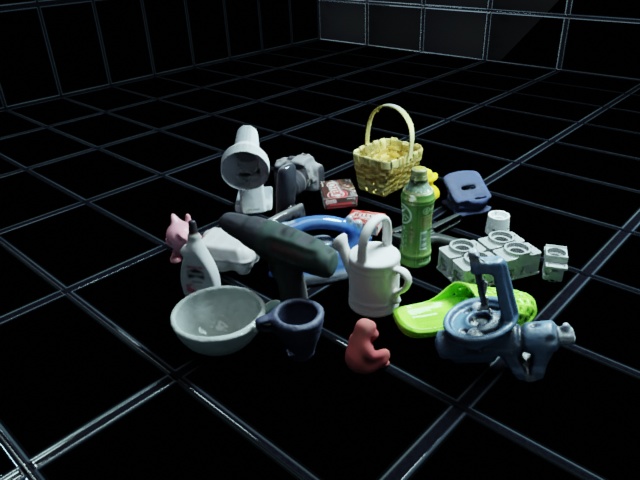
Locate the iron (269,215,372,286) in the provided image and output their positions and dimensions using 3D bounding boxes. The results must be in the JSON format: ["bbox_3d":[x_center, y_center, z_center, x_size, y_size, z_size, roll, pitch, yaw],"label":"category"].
[{"bbox_3d":[0.011,0.004,1.216,0.258,0.141,0.118,-8,29,-10],"label":"iron"}]

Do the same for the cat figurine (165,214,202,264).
[{"bbox_3d":[-0.308,-0.012,1.291,0.067,0.118,0.128,0,29,4],"label":"cat figurine"}]

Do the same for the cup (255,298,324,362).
[{"bbox_3d":[-0.050,0.163,0.981,0.118,0.095,0.091,-6,29,-7],"label":"cup"}]

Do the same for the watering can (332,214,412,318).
[{"bbox_3d":[0.096,0.040,1.090,0.172,0.194,0.101,8,31,19],"label":"watering can"}]

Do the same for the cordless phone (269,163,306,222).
[{"bbox_3d":[-0.104,-0.081,1.333,0.093,0.185,0.148,19,35,33],"label":"cordless phone"}]

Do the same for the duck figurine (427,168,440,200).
[{"bbox_3d":[0.275,-0.149,1.534,0.105,0.086,0.077,-17,32,-25],"label":"duck figurine"}]

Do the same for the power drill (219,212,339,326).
[{"bbox_3d":[-0.077,0.059,1.053,0.229,0.209,0.076,10,31,21],"label":"power drill"}]

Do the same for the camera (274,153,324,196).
[{"bbox_3d":[-0.076,-0.180,1.599,0.142,0.101,0.137,12,32,24],"label":"camera"}]

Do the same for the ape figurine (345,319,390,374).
[{"bbox_3d":[0.077,0.173,0.958,0.076,0.092,0.077,-12,30,-17],"label":"ape figurine"}]

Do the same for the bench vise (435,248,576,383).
[{"bbox_3d":[0.296,0.112,0.921,0.207,0.220,0.121,-2,29,1],"label":"bench vise"}]

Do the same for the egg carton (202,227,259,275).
[{"bbox_3d":[-0.205,0.024,1.270,0.150,0.069,0.107,6,30,14],"label":"egg carton"}]

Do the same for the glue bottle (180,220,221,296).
[{"bbox_3d":[-0.245,0.038,1.140,0.078,0.173,0.037,2,29,8],"label":"glue bottle"}]

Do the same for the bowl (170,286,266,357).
[{"bbox_3d":[-0.178,0.156,1.024,0.167,0.075,0.167,-2,29,1],"label":"bowl"}]

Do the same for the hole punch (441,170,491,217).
[{"bbox_3d":[0.379,-0.121,1.472,0.109,0.091,0.101,-10,30,-14],"label":"hole punch"}]

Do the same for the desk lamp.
[{"bbox_3d":[-0.185,-0.175,1.480,0.118,0.214,0.203,-3,29,-2],"label":"desk lamp"}]
